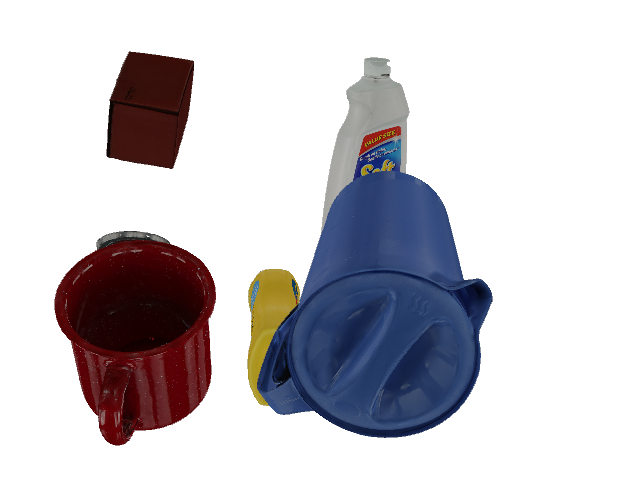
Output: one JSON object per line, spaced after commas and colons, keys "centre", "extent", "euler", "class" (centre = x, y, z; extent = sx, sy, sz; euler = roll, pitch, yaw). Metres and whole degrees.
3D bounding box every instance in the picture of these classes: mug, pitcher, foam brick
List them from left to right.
{"centre": [-0.109, 0.069, 0.637], "extent": [0.093, 0.081, 0.117], "euler": [4, 45, 2], "class": "mug"}
{"centre": [-0.129, -0.101, 0.812], "extent": [0.053, 0.051, 0.078], "euler": [9, 38, -3], "class": "foam brick"}
{"centre": [0.041, 0.039, 0.834], "extent": [0.149, 0.145, 0.242], "euler": [11, 23, 0], "class": "pitcher"}

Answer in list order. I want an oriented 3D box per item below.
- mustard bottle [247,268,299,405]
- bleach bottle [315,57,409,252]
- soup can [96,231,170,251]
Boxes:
{"centre": [-0.049, 0.085, 1.142], "extent": [0.058, 0.096, 0.191], "euler": [-1, 27, -4], "class": "mustard bottle"}
{"centre": [0.051, -0.088, 1.261], "extent": [0.102, 0.251, 0.068], "euler": [-4, 19, -20], "class": "bleach bottle"}
{"centre": [-0.175, 0.051, 0.990], "extent": [0.068, 0.102, 0.068], "euler": [5, 21, -2], "class": "soup can"}
